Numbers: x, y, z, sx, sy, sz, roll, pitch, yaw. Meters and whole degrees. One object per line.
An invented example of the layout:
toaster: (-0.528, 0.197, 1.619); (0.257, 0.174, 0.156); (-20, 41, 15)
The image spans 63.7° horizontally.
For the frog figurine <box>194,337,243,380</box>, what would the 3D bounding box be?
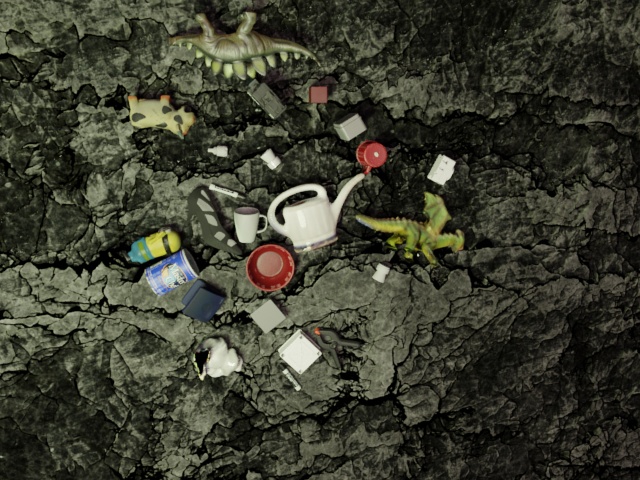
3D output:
frog figurine: (-0.341, 0.398, 1.752); (0.159, 0.123, 0.137); (3, 93, -46)

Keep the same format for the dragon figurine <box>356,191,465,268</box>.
dragon figurine: (0.341, -0.057, 1.785); (0.408, 0.122, 0.245); (35, 76, -15)

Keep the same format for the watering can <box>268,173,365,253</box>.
watering can: (0.005, -0.086, 1.705); (0.348, 0.105, 0.222); (-17, 103, -5)
